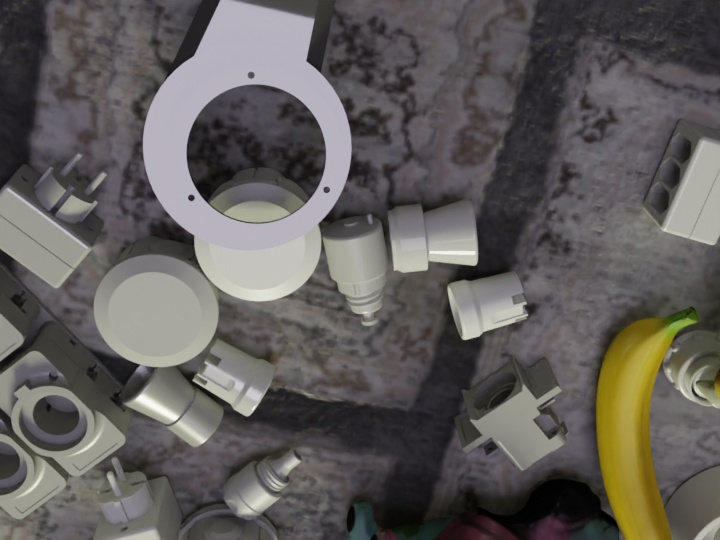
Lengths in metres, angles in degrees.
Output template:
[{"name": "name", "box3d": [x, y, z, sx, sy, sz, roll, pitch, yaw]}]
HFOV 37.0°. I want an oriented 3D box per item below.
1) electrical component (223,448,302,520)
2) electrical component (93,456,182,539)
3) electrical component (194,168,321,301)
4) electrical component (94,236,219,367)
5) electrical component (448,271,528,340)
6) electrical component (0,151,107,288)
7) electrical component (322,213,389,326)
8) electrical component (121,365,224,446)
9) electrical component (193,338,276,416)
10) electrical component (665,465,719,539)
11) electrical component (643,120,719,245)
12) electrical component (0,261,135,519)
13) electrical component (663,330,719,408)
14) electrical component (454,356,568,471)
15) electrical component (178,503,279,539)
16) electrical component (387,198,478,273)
[{"name": "electrical component", "box3d": [-0.069, 0.152, 0.783, 0.061, 0.035, 0.035, -40, 109, 10]}, {"name": "electrical component", "box3d": [-0.164, 0.170, 0.769, 0.047, 0.065, 0.076, -15, 112, 4]}, {"name": "electrical component", "box3d": [-0.066, -0.025, 0.701, 0.080, 0.051, 0.080, -1, 112, -2]}, {"name": "electrical component", "box3d": [-0.133, 0.020, 0.716, 0.080, 0.051, 0.080, -1, 112, -2]}, {"name": "electrical component", "box3d": [0.087, 0.023, 0.734, 0.046, 0.040, 0.040, -15, 112, -2]}, {"name": "electrical component", "box3d": [-0.194, -0.042, 0.690, 0.066, 0.047, 0.076, 39, 106, -16]}, {"name": "electrical component", "box3d": [0.000, 0.000, 0.720, 0.040, 0.040, 0.078, -10, 113, 2]}, {"name": "electrical component", "box3d": [-0.128, 0.093, 0.753, 0.044, 0.044, 0.065, -43, 113, 14]}, {"name": "electrical component", "box3d": [-0.088, 0.073, 0.747, 0.046, 0.040, 0.040, 31, 108, -8]}, {"name": "electrical component", "box3d": [0.287, 0.207, 0.806, 0.108, 0.060, 0.108, -1, 113, -2]}, {"name": "electrical component", "box3d": [0.238, -0.053, 0.704, 0.077, 0.047, 0.065, 15, 111, -8]}, {"name": "electrical component", "box3d": [-0.255, 0.070, 0.726, 0.105, 0.060, 0.186, -36, 109, 12]}, {"name": "electrical component", "box3d": [0.242, 0.074, 0.749, 0.048, 0.062, 0.048, -1, 112, -2]}, {"name": "electrical component", "box3d": [0.111, 0.104, 0.767, 0.081, 0.042, 0.063, -36, 113, 12]}, {"name": "electrical component", "box3d": [-0.100, 0.219, 0.800, 0.080, 0.051, 0.080, -1, 112, -2]}, {"name": "electrical component", "box3d": [0.048, -0.022, 0.710, 0.055, 0.045, 0.045, -6, 113, 0]}]
